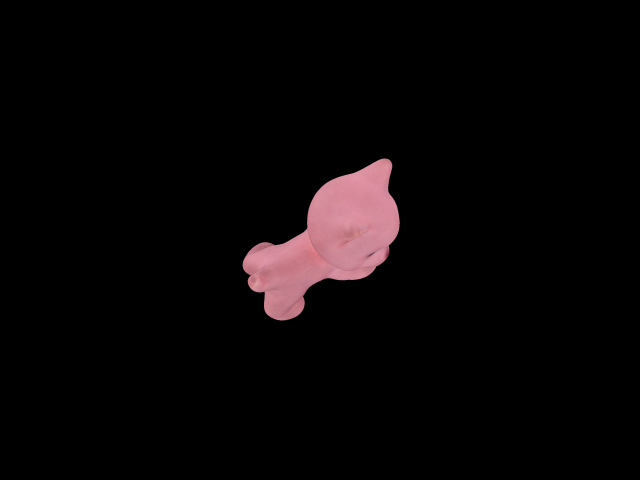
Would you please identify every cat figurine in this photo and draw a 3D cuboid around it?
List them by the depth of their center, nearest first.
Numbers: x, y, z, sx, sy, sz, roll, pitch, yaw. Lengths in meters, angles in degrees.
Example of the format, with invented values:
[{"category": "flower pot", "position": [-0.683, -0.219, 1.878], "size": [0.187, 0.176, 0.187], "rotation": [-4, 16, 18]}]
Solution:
[{"category": "cat figurine", "position": [0.004, 0.001, 0.400], "size": [0.128, 0.118, 0.067], "rotation": [-31, 82, -4]}]
